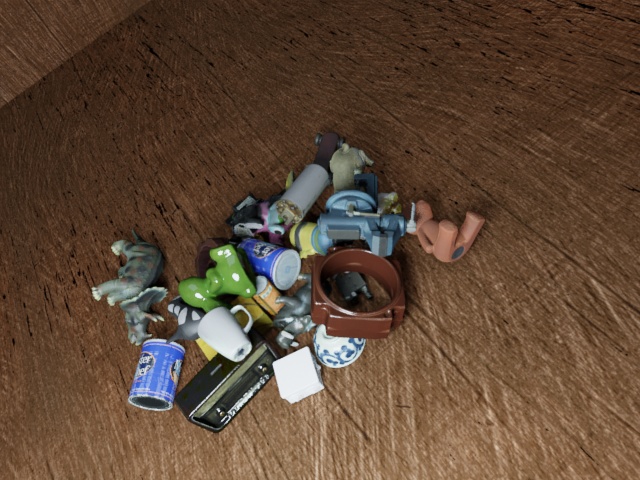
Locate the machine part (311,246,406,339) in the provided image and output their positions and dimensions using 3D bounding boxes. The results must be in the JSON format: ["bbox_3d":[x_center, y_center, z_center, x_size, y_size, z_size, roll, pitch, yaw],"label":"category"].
[{"bbox_3d":[0.081,0.110,1.175,0.202,0.087,0.201,2,47,-2],"label":"machine part"}]

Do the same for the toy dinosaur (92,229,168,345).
[{"bbox_3d":[-0.504,0.088,1.514,0.192,0.131,0.405,-6,48,6],"label":"toy dinosaur"}]

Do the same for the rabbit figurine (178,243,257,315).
[{"bbox_3d":[-0.236,0.107,1.237,0.170,0.121,0.159,-25,85,5],"label":"rabbit figurine"}]

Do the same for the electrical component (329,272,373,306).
[{"bbox_3d":[0.068,0.108,1.261,0.078,0.045,0.102,-30,55,3],"label":"electrical component"}]

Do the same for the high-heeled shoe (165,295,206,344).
[{"bbox_3d":[-0.302,0.166,1.321,0.145,0.086,0.249,-33,22,20],"label":"high-heeled shoe"}]

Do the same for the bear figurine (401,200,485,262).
[{"bbox_3d":[0.262,-0.043,1.237,0.120,0.131,0.196,-16,47,-26],"label":"bear figurine"}]

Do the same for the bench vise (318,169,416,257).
[{"bbox_3d":[0.109,-0.078,1.232,0.224,0.128,0.241,-7,47,13],"label":"bench vise"}]

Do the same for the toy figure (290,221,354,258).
[{"bbox_3d":[0.000,-0.006,1.333,0.082,0.089,0.180,-21,12,-36],"label":"toy figure"}]

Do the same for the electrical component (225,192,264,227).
[{"bbox_3d":[-0.212,-0.076,1.534,0.075,0.047,0.119,29,72,38],"label":"electrical component"}]

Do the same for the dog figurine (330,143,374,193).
[{"bbox_3d":[0.060,-0.128,1.368,0.121,0.172,0.190,-5,46,36],"label":"dog figurine"}]

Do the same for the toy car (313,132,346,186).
[{"bbox_3d":[0.012,-0.228,1.538,0.089,0.053,0.202,11,61,8],"label":"toy car"}]

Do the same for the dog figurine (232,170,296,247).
[{"bbox_3d":[-0.123,-0.092,1.460,0.192,0.108,0.219,11,55,9],"label":"dog figurine"}]

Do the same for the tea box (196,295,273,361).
[{"bbox_3d":[-0.207,0.218,1.298,0.169,0.068,0.098,-42,48,-10],"label":"tea box"}]

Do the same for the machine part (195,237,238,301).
[{"bbox_3d":[-0.260,0.078,1.370,0.056,0.179,0.180,-8,36,-35],"label":"machine part"}]

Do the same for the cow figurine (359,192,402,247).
[{"bbox_3d":[0.130,-0.043,1.332,0.098,0.068,0.167,8,56,36],"label":"cow figurine"}]

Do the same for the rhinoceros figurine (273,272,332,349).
[{"bbox_3d":[-0.045,0.167,1.261,0.112,0.073,0.190,27,65,23],"label":"rhinoceros figurine"}]

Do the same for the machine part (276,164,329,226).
[{"bbox_3d":[-0.043,-0.123,1.395,0.079,0.079,0.243,6,43,29],"label":"machine part"}]

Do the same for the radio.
[{"bbox_3d":[-0.193,0.307,1.181,0.229,0.131,0.073,-44,50,-11],"label":"radio"}]

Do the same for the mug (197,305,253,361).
[{"bbox_3d":[-0.184,0.196,1.128,0.109,0.080,0.107,-39,57,-17],"label":"mug"}]

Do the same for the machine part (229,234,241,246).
[{"bbox_3d":[-0.226,0.029,1.470,0.084,0.039,0.139,3,55,21],"label":"machine part"}]
